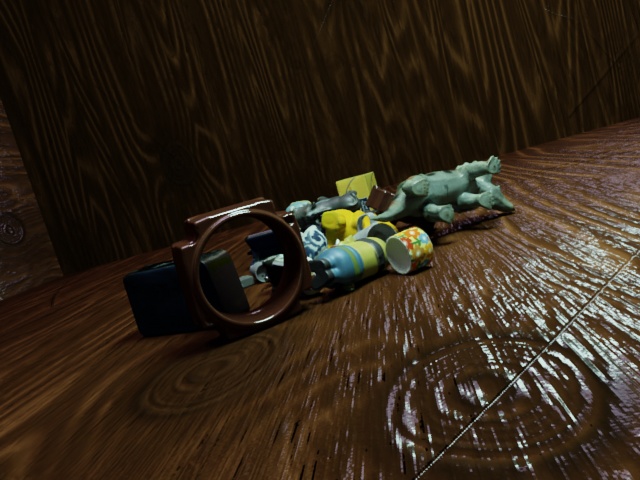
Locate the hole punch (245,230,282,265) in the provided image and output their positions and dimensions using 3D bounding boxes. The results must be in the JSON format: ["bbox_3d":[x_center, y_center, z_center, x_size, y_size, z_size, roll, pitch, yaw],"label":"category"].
[{"bbox_3d":[-0.137,0.036,1.479,0.142,0.092,0.115,-18,-21,3],"label":"hole punch"}]

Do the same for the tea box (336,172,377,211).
[{"bbox_3d":[0.119,-0.098,1.528,0.098,0.169,0.068,-13,6,34],"label":"tea box"}]

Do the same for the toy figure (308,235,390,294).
[{"bbox_3d":[0.056,0.044,0.967,0.089,0.082,0.180,13,16,35],"label":"toy figure"}]

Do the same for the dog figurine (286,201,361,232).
[{"bbox_3d":[0.024,-0.043,1.438,0.191,0.108,0.219,21,-10,-28],"label":"dog figurine"}]

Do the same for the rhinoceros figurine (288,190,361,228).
[{"bbox_3d":[0.011,-0.068,1.329,0.190,0.073,0.112,-13,11,15],"label":"rhinoceros figurine"}]

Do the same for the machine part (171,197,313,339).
[{"bbox_3d":[-0.123,0.044,0.869,0.201,0.201,0.087,-19,10,-24],"label":"machine part"}]

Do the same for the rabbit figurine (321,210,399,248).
[{"bbox_3d":[0.106,-0.007,1.224,0.173,0.121,0.162,5,9,33],"label":"rabbit figurine"}]

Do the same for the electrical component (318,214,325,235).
[{"bbox_3d":[-0.003,-0.004,1.260,0.048,0.119,0.075,3,22,25],"label":"electrical component"}]

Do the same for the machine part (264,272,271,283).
[{"bbox_3d":[-0.087,0.058,1.226,0.084,0.039,0.139,-50,0,8],"label":"machine part"}]

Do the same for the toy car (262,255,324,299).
[{"bbox_3d":[-0.057,0.068,1.045,0.056,0.073,0.202,-23,10,-24],"label":"toy car"}]

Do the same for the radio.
[{"bbox_3d":[-0.254,0.100,1.001,0.230,0.131,0.073,-12,10,29],"label":"radio"}]

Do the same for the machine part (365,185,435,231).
[{"bbox_3d":[0.199,-0.076,1.303,0.179,0.056,0.179,22,6,-2],"label":"machine part"}]

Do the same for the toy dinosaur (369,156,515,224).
[{"bbox_3d":[0.251,-0.099,1.166,0.405,0.131,0.192,-9,2,-19],"label":"toy dinosaur"}]

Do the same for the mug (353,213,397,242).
[{"bbox_3d":[0.098,0.003,1.107,0.081,0.109,0.107,-19,-2,-28],"label":"mug"}]

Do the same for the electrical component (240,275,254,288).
[{"bbox_3d":[-0.186,0.102,1.267,0.063,0.021,0.094,-18,7,-23],"label":"electrical component"}]

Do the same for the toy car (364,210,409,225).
[{"bbox_3d":[0.205,-0.063,1.448,0.202,0.053,0.089,-5,3,-16],"label":"toy car"}]

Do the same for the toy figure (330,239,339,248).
[{"bbox_3d":[0.031,0.044,1.084,0.064,0.058,0.154,-49,-3,19],"label":"toy figure"}]
